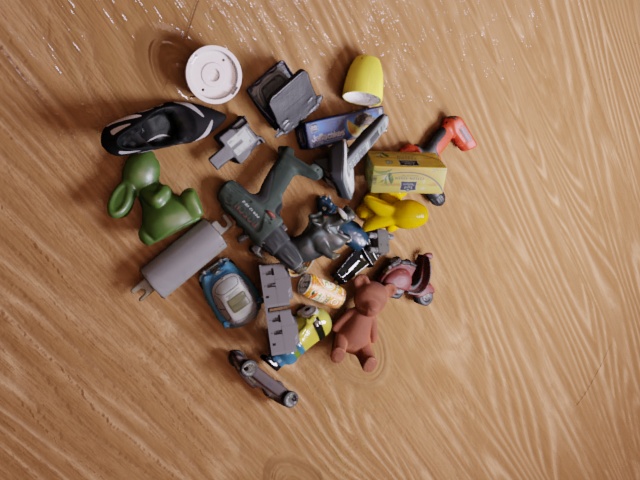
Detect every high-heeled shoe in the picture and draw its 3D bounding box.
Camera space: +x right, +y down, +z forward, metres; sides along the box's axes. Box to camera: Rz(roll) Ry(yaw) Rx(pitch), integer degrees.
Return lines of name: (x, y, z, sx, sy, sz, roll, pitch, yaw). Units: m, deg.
high-heeled shoe: (-0.281, -0.209, 1.000, 0.249, 0.145, 0.086, -19, 110, -20)

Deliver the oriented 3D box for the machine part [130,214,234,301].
machine part: (-0.276, 0.037, 1.093, 0.243, 0.079, 0.079, -41, 115, -14)

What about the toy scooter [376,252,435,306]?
toy scooter: (0.227, 0.087, 1.354, 0.184, 0.075, 0.135, 15, 94, -31)

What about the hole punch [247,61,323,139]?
hole punch: (-0.077, -0.298, 1.127, 0.142, 0.092, 0.115, -46, 145, -14)

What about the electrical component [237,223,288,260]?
electrical component: (-0.121, -0.006, 1.182, 0.078, 0.045, 0.102, 45, 76, 2)

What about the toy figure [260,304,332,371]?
toy figure: (-0.052, 0.227, 1.243, 0.180, 0.082, 0.089, -46, 128, -16)

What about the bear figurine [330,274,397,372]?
bear figurine: (0.106, 0.191, 1.269, 0.120, 0.132, 0.195, 21, 113, -12)

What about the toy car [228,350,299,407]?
toy car: (-0.132, 0.317, 1.215, 0.202, 0.089, 0.053, 44, 77, -28)

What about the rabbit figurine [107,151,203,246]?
rabbit figurine: (-0.329, -0.086, 1.040, 0.159, 0.121, 0.170, -30, 94, -10)

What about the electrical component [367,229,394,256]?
electrical component: (0.149, 0.006, 1.311, 0.094, 0.021, 0.063, 2, 81, -44)

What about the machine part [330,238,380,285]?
machine part: (0.086, 0.055, 1.295, 0.139, 0.039, 0.084, -39, 120, -23)

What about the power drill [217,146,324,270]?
power drill: (-0.081, -0.078, 1.125, 0.232, 0.086, 0.207, 36, 84, 3)

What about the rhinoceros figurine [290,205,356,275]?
rhinoceros figurine: (-0.002, -0.004, 1.179, 0.190, 0.073, 0.112, -31, 92, 4)

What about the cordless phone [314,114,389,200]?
cordless phone: (0.084, -0.189, 1.181, 0.184, 0.089, 0.146, -47, 161, -4)

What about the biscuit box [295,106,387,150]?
biscuit box: (0.048, -0.251, 1.200, 0.203, 0.063, 0.059, -18, 107, -22)

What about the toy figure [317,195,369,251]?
toy figure: (0.046, -0.038, 1.239, 0.154, 0.064, 0.058, 43, 99, -10)

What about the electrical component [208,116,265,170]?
electrical component: (-0.180, -0.192, 1.108, 0.119, 0.048, 0.074, -47, 116, -10)

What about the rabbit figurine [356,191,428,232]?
rabbit figurine: (0.169, -0.072, 1.237, 0.162, 0.173, 0.121, -4, 106, -30)

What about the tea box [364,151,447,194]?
tea box: (0.193, -0.156, 1.232, 0.170, 0.098, 0.068, 0, 120, -8)

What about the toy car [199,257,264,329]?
toy car: (-0.181, 0.121, 1.144, 0.109, 0.103, 0.161, -34, 115, -17)
